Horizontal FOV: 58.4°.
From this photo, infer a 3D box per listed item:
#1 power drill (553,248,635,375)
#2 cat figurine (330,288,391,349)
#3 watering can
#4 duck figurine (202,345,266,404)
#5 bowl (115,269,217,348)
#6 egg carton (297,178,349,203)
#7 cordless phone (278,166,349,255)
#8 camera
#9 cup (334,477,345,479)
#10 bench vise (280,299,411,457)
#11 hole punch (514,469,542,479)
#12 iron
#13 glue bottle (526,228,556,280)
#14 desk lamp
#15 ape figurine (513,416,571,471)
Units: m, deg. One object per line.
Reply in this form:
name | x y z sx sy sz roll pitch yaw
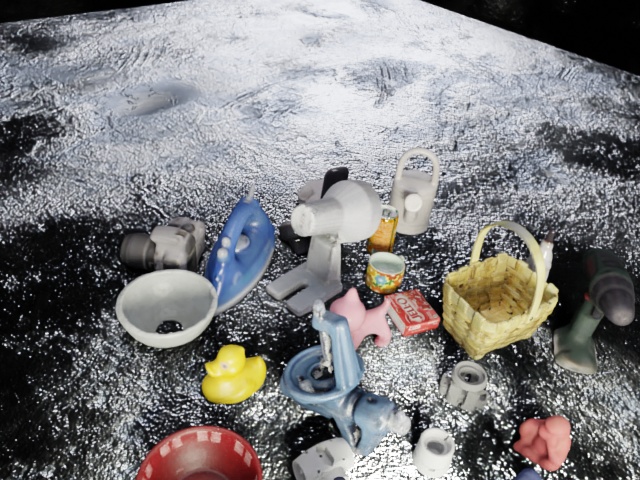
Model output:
power drill | 0.473 0.126 0.985 0.075 0.208 0.230 14 37 10
cat figurine | 0.066 0.132 0.990 0.128 0.118 0.067 -10 40 -21
watering can | 0.212 -0.112 1.274 0.101 0.194 0.172 -3 38 -12
duck figurine | -0.134 0.200 0.897 0.105 0.086 0.077 -15 42 -26
bowl | -0.259 0.129 0.982 0.167 0.075 0.167 4 37 -3
egg carton | 0.027 -0.093 1.326 0.150 0.069 0.107 -11 40 -22
cordless phone | -0.008 -0.071 1.193 0.148 0.185 0.094 -14 41 -25
camera | -0.305 0.010 1.111 0.136 0.101 0.143 9 37 4
cup | 0.008 0.360 0.698 0.091 0.095 0.118 12 37 8
bench vise | 0.041 0.189 0.825 0.207 0.220 0.121 15 38 11
hole punch | 0.271 0.367 0.732 0.109 0.091 0.100 -28 48 -37
iron | -0.162 0.010 1.098 0.118 0.141 0.258 10 37 6
glue bottle | 0.423 0.050 1.108 0.037 0.173 0.078 8 37 3
desk lamp | 0.010 0.004 1.073 0.117 0.214 0.204 32 44 30
ape figurine | 0.337 0.291 0.842 0.076 0.092 0.077 0 37 -8
